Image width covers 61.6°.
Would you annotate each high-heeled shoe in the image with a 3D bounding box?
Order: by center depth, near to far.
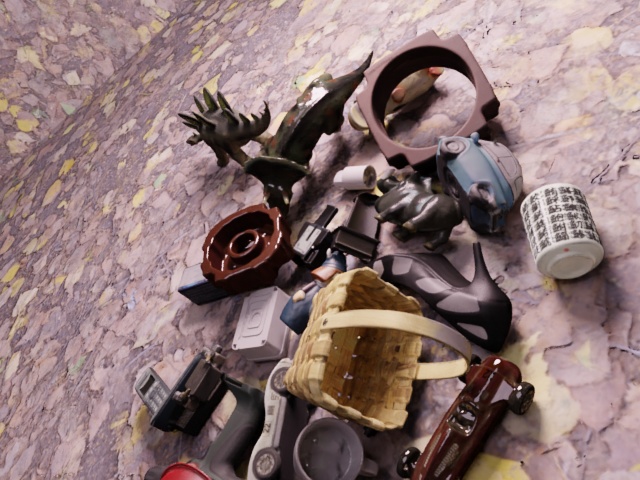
[{"bbox_3d":[0.155,0.086,0.756,0.249,0.086,0.145,-17,74,52],"label":"high-heeled shoe"}]

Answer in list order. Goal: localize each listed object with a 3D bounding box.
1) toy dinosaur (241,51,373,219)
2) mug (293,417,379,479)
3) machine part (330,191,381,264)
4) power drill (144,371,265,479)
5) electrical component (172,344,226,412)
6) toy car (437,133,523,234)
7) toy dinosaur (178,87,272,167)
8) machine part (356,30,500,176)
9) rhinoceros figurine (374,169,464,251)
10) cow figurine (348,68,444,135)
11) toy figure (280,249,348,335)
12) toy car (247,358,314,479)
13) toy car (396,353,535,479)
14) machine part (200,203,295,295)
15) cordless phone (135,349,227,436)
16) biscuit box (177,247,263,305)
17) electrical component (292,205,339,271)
[{"bbox_3d":[-0.019,-0.225,1.049,0.404,0.131,0.192,-56,10,6],"label":"toy dinosaur"},{"bbox_3d":[0.015,0.274,0.679,0.107,0.110,0.081,115,166,-63],"label":"mug"},{"bbox_3d":[0.068,-0.026,0.911,0.084,0.039,0.139,20,54,4],"label":"machine part"},{"bbox_3d":[-0.160,0.309,0.813,0.232,0.085,0.207,4,56,44],"label":"power drill"},{"bbox_3d":[-0.185,0.210,0.832,0.102,0.045,0.078,-57,23,-8],"label":"electrical component"},{"bbox_3d":[0.242,-0.093,0.788,0.103,0.109,0.162,-25,50,-2],"label":"toy car"},{"bbox_3d":[-0.210,-0.251,1.230,0.472,0.198,0.105,6,64,50],"label":"toy dinosaur"},{"bbox_3d":[0.179,-0.224,0.901,0.201,0.087,0.201,-29,73,18],"label":"machine part"},{"bbox_3d":[0.144,-0.057,0.847,0.112,0.073,0.190,-53,30,1],"label":"rhinoceros figurine"},{"bbox_3d":[0.135,-0.279,1.038,0.195,0.085,0.127,-37,-5,-9],"label":"cow figurine"},{"bbox_3d":[-0.002,0.084,0.879,0.058,0.064,0.154,37,78,14],"label":"toy figure"},{"bbox_3d":[-0.051,0.266,0.756,0.056,0.073,0.202,-15,49,32],"label":"toy car"},{"bbox_3d":[0.165,0.222,0.624,0.202,0.053,0.089,-52,43,-9],"label":"toy car"},{"bbox_3d":[-0.130,0.016,0.958,0.179,0.056,0.179,-17,45,17],"label":"machine part"},{"bbox_3d":[-0.255,0.246,0.949,0.184,0.088,0.146,17,70,52],"label":"cordless phone"},{"bbox_3d":[-0.182,0.069,1.048,0.203,0.062,0.059,-17,47,30],"label":"biscuit box"},{"bbox_3d":[-0.002,-0.003,0.963,0.075,0.047,0.119,20,71,47],"label":"electrical component"}]
